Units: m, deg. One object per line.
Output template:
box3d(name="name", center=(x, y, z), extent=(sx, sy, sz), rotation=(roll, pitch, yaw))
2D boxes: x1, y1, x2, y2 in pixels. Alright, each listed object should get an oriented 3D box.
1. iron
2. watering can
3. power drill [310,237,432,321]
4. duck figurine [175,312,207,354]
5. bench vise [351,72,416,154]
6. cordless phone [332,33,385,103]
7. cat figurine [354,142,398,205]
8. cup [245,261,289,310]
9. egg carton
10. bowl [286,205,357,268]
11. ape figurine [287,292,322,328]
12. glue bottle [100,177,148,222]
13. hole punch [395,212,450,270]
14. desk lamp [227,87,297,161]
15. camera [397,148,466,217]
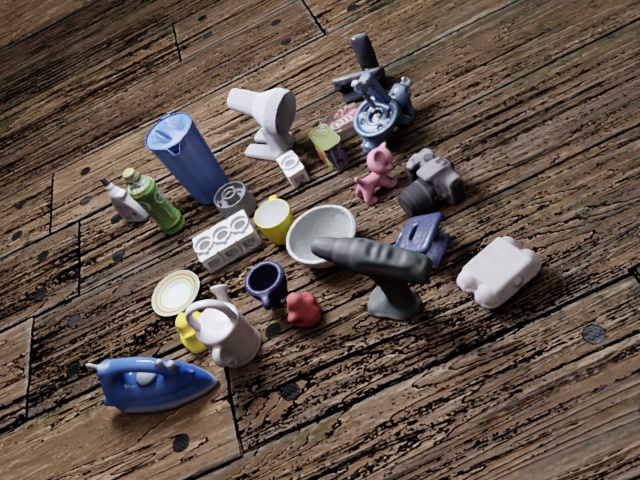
box3d(name="iron", center=(-0.357, 0.283, 1.207), extent=(0.257, 0.142, 0.118), rotation=(-10, 51, 18))
box3d(name="watering can", center=(-0.209, 0.174, 1.190), extent=(0.101, 0.195, 0.172), rotation=(-31, 48, -1))
box3d(name="power drill", center=(0.112, 0.071, 1.115), extent=(0.228, 0.209, 0.076), rotation=(4, 56, 27))
box3d(name="duck figurine", center=(-0.292, 0.194, 1.286), extent=(0.077, 0.086, 0.104), rotation=(-28, 48, 2))
box3d(name="bench vise", center=(0.145, -0.348, 1.425), extent=(0.121, 0.220, 0.207), rotation=(7, 58, 29))
box3d(name="cordless phone", center=(0.095, -0.481, 1.576), extent=(0.147, 0.185, 0.094), rotation=(-13, 50, 15))
box3d(name="cat figurine", center=(0.130, -0.166, 1.356), extent=(0.128, 0.118, 0.067), rotation=(-42, 49, -11))
box3d(name="cup", center=(-0.105, 0.117, 1.255), extent=(0.091, 0.095, 0.117), rotation=(-19, 49, 10))
box3d(name="egg carton", center=(0.347, 0.064, 1.108), extent=(0.150, 0.070, 0.107), rotation=(-40, 48, -9))
box3d(name="bowl", center=(0.012, 0.005, 1.305), extent=(0.167, 0.075, 0.167), rotation=(-12, 50, 15))
box3d(name="ape figurine", center=(-0.041, 0.141, 1.209), extent=(0.078, 0.092, 0.076), rotation=(-42, 49, -10))
box3d(name="glue bottle", center=(-0.553, -0.115, 1.591), extent=(0.078, 0.174, 0.037), rotation=(0, 54, 25))
box3d(name="hole punch", center=(0.209, -0.001, 1.208), extent=(0.100, 0.091, 0.109), rotation=(10, 59, 30))
box3d(name="desk lamp", center=(-0.145, -0.316, 1.536), extent=(0.202, 0.214, 0.118), rotation=(10, 59, 31))
box3d(name="camera", center=(0.233, -0.128, 1.291), extent=(0.137, 0.101, 0.142), rotation=(-36, 48, -5))
